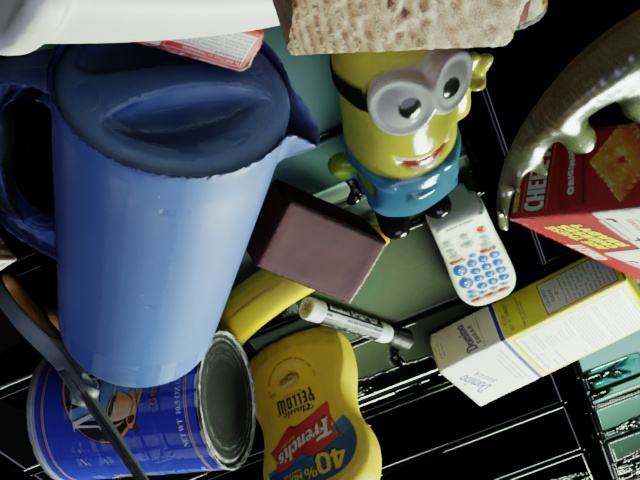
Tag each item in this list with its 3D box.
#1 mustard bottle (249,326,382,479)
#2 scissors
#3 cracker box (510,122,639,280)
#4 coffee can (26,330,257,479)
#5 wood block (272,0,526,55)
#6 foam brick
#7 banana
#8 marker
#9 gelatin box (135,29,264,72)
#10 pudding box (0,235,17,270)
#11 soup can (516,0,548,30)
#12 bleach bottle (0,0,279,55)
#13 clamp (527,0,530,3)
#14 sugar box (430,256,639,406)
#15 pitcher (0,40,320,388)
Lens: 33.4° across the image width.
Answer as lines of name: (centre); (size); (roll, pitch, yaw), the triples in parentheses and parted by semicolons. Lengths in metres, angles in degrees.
mustard bottle: (-0.002, 0.167, 0.849); (0.096, 0.191, 0.058); (-26, 141, 12)
scissors: (-0.159, 0.099, 0.733); (0.016, 0.202, 0.096); (-43, 162, 0)
cracker box: (0.266, -0.028, 0.726); (0.164, 0.072, 0.214); (22, 163, -37)
coffee can: (-0.131, 0.125, 0.798); (0.140, 0.103, 0.102); (-8, 144, 18)
wood block: (0.013, -0.175, 0.429); (0.090, 0.206, 0.090); (-5, 140, -13)
foam brick: (-0.005, 0.001, 0.737); (0.078, 0.053, 0.051); (23, 102, -21)
banana: (-0.034, 0.043, 0.819); (0.198, 0.037, 0.069); (-40, 157, 29)
marker: (0.033, 0.071, 0.884); (0.120, 0.020, 0.020); (21, 129, -37)
gelatin box: (-0.078, -0.131, 0.559); (0.089, 0.073, 0.030); (11, 135, -30)
pudding box: (-0.231, -0.015, 0.594); (0.039, 0.090, 0.113); (-36, 172, 7)
soup can: (0.100, -0.173, 0.573); (0.068, 0.068, 0.102); (-7, 140, -11)
bleach bottle: (-0.040, -0.140, 0.514); (0.250, 0.102, 0.068); (-7, 176, -39)
clamp: (0.099, -0.162, 0.505); (0.120, 0.039, 0.172); (12, 139, -6)
sugar box: (0.192, 0.077, 0.927); (0.176, 0.048, 0.093); (-27, 141, 19)
pitcher: (-0.113, -0.015, 0.653); (0.144, 0.149, 0.243); (-32, 156, -34)
